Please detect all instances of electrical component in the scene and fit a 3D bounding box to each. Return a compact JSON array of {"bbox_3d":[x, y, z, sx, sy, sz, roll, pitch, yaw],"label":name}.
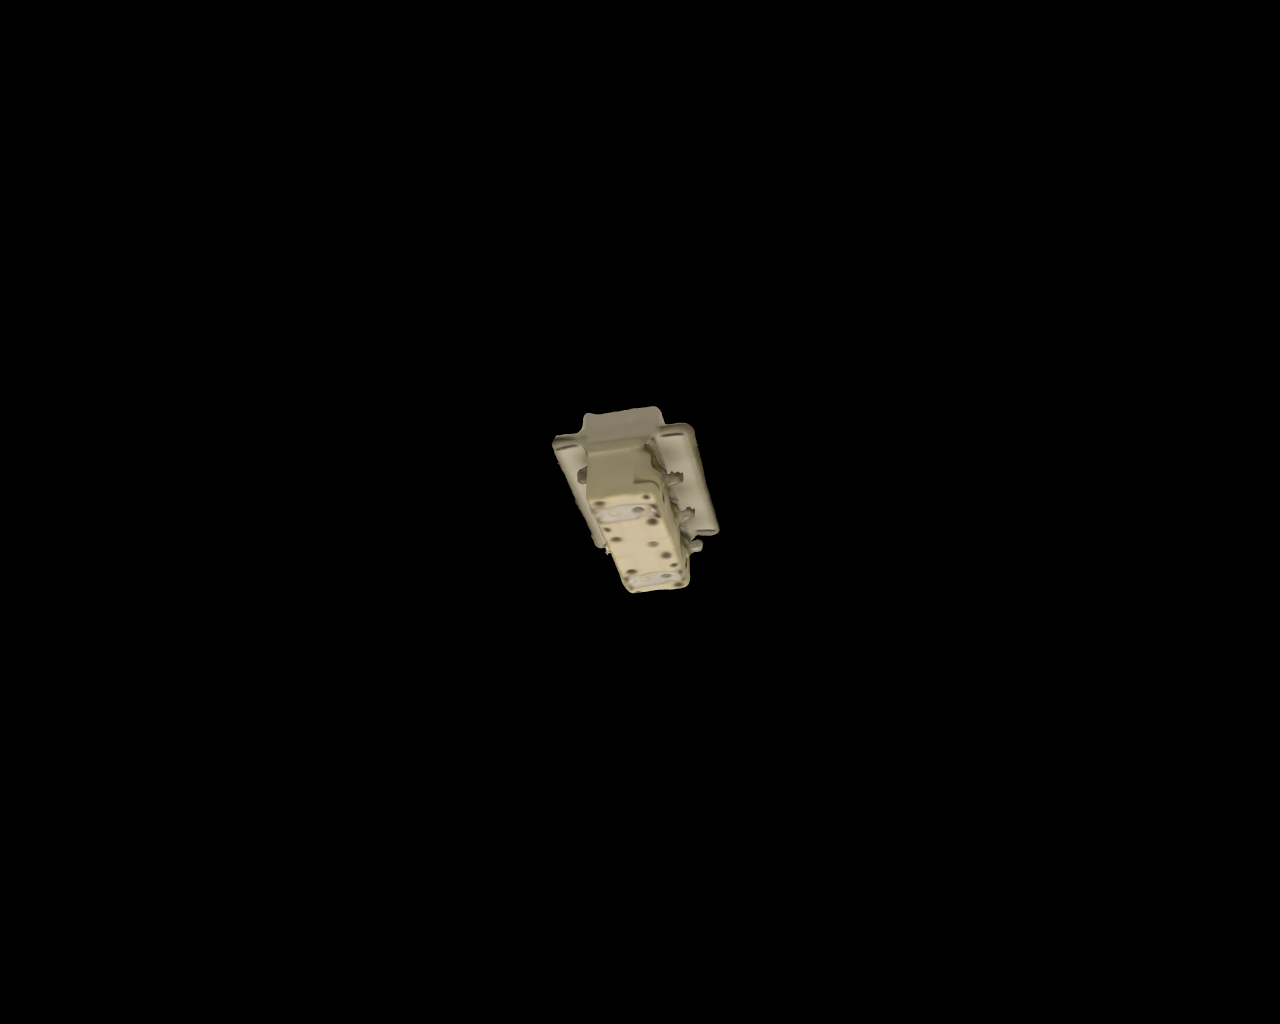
[{"bbox_3d":[0.001,-0.003,0.650,0.079,0.063,0.121,-6,-32,9],"label":"electrical component"}]
